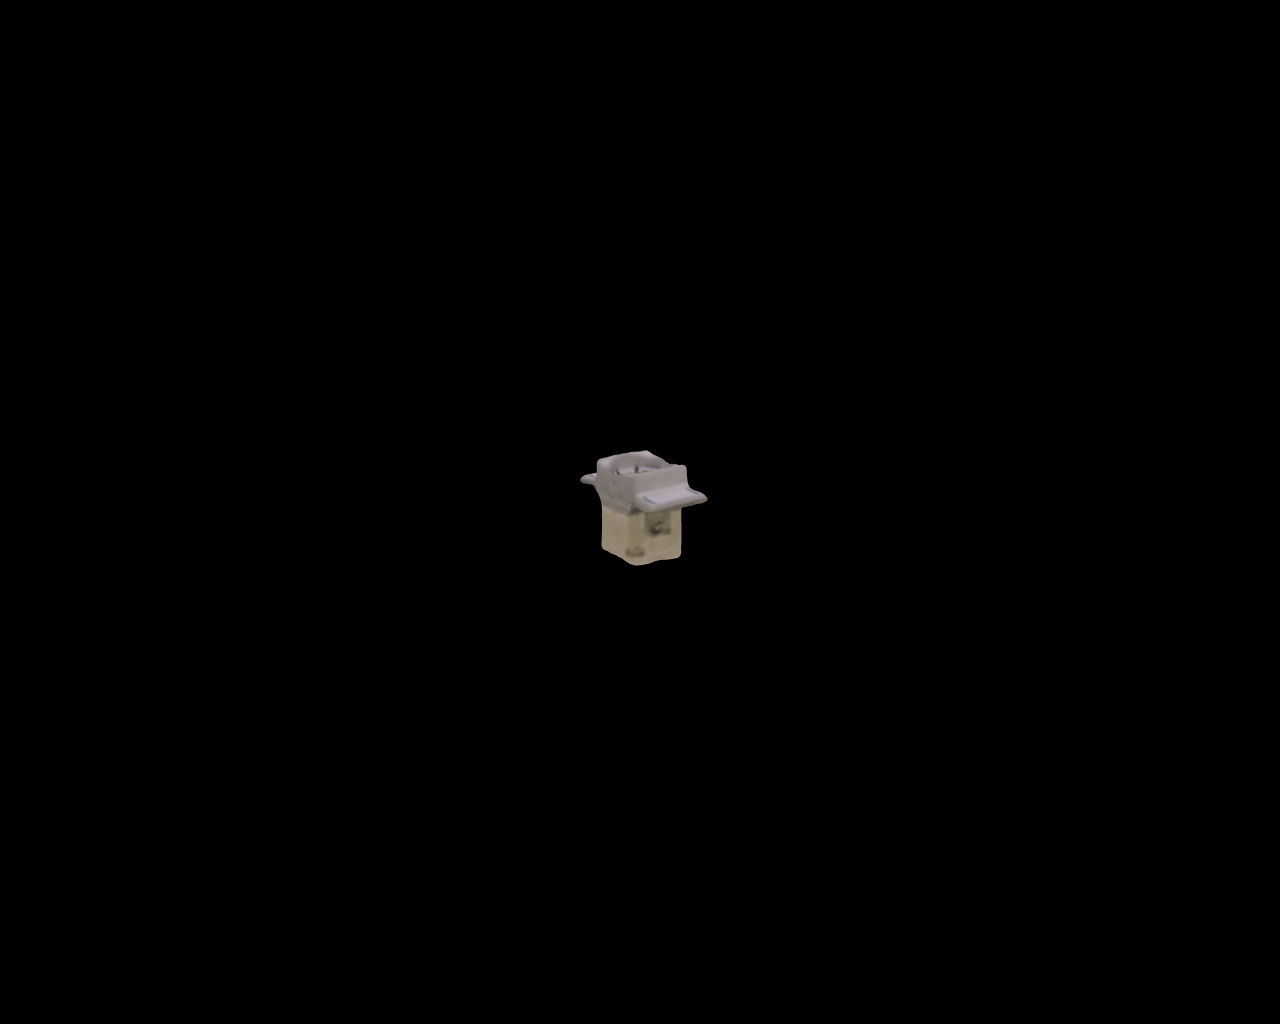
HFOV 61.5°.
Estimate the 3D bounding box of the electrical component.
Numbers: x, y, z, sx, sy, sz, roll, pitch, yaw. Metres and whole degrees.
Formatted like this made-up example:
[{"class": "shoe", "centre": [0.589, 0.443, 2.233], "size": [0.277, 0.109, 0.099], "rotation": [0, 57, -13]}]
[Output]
[{"class": "electrical component", "centre": [0.001, -0.003, 0.650], "size": [0.042, 0.063, 0.081], "rotation": [-11, 21, -30]}]
